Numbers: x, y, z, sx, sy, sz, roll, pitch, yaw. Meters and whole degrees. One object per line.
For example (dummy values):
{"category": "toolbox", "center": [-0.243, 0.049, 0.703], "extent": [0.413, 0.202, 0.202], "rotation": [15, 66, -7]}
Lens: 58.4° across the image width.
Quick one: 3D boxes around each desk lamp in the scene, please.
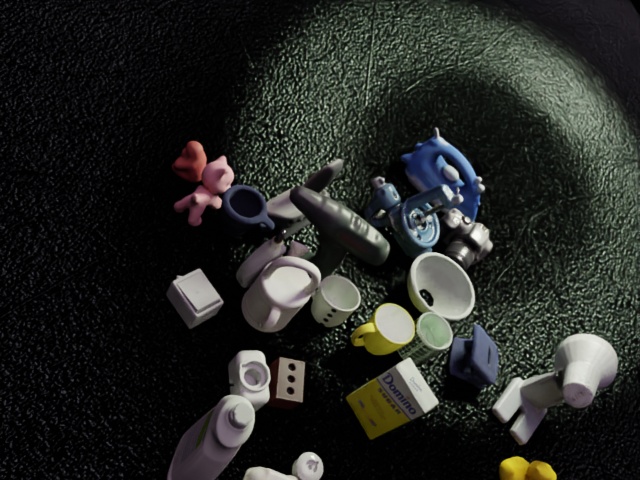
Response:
{"category": "desk lamp", "center": [0.501, 0.309, 1.196], "extent": [0.118, 0.213, 0.204], "rotation": [49, 49, 8]}

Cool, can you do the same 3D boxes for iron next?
{"category": "iron", "center": [0.339, -0.164, 1.469], "extent": [0.258, 0.141, 0.119], "rotation": [45, 49, 4]}

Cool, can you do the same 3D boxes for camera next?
{"category": "camera", "center": [0.336, 0.009, 1.379], "extent": [0.143, 0.100, 0.137], "rotation": [43, 49, 2]}

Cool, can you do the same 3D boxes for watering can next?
{"category": "watering can", "center": [-0.066, 0.079, 1.044], "extent": [0.101, 0.193, 0.172], "rotation": [8, 56, -25]}

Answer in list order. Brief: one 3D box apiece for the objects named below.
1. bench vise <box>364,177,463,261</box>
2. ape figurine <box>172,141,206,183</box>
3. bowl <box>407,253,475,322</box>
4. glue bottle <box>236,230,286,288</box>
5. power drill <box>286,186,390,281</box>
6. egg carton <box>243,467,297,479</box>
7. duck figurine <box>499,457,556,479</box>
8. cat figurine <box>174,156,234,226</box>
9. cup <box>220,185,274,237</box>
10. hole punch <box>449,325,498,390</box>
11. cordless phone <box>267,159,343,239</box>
{"category": "bench vise", "center": [0.203, -0.068, 1.277], "extent": [0.207, 0.219, 0.121], "rotation": [32, 49, -6]}
{"category": "ape figurine", "center": [-0.261, -0.166, 1.167], "extent": [0.078, 0.092, 0.076], "rotation": [-24, 73, -38]}
{"category": "bowl", "center": [0.256, 0.116, 1.280], "extent": [0.168, 0.074, 0.167], "rotation": [15, 53, -20]}
{"category": "glue bottle", "center": [-0.098, 0.029, 1.074], "extent": [0.078, 0.173, 0.037], "rotation": [-23, 72, -38]}
{"category": "power drill", "center": [0.010, 0.004, 1.128], "extent": [0.230, 0.208, 0.075], "rotation": [24, 51, -13]}
{"category": "egg carton", "center": [-0.062, 0.426, 0.897], "extent": [0.150, 0.069, 0.107], "rotation": [26, 50, -12]}
{"category": "duck figurine", "center": [0.415, 0.463, 1.129], "extent": [0.105, 0.086, 0.077], "rotation": [19, 52, -17]}
{"category": "cat figurine", "center": [-0.219, -0.105, 1.132], "extent": [0.067, 0.117, 0.128], "rotation": [39, 49, 0]}
{"category": "cup", "center": [-0.151, -0.041, 1.143], "extent": [0.118, 0.094, 0.092], "rotation": [36, 49, -3]}
{"category": "hole punch", "center": [0.343, 0.250, 1.228], "extent": [0.101, 0.091, 0.109], "rotation": [27, 50, -11]}
{"category": "cordless phone", "center": [-0.035, -0.098, 1.186], "extent": [0.094, 0.184, 0.148], "rotation": [46, 49, 6]}
